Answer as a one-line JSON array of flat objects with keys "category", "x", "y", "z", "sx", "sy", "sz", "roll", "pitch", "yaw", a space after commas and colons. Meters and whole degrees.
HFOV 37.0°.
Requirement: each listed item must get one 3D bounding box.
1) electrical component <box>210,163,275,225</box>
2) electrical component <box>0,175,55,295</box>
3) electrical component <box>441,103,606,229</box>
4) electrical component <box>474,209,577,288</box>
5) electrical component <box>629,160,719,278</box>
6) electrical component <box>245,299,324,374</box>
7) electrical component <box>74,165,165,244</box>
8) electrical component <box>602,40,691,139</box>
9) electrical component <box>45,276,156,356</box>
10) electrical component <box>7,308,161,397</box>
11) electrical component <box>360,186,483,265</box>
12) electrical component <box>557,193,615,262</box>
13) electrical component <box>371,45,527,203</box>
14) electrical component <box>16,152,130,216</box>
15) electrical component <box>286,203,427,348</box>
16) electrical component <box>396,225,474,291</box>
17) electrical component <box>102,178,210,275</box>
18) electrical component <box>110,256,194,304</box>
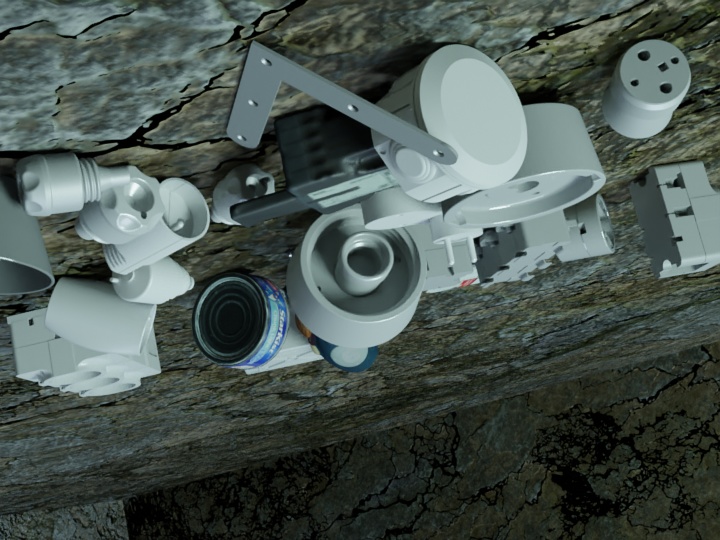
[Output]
[{"category": "electrical component", "x": -0.082, "y": -0.046, "z": 0.710, "sx": 0.035, "sy": 0.035, "sz": 0.061, "roll": -4, "pitch": 166, "yaw": -34}, {"category": "electrical component", "x": -0.233, "y": -0.016, "z": 0.626, "sx": 0.099, "sy": 0.064, "sz": 0.099, "roll": -12, "pitch": 167, "yaw": -3}, {"category": "electrical component", "x": 0.101, "y": -0.073, "z": 0.708, "sx": 0.108, "sy": 0.060, "sz": 0.108, "roll": -12, "pitch": 167, "yaw": -3}, {"category": "electrical component", "x": 0.132, "y": -0.030, "z": 0.913, "sx": 0.079, "sy": 0.063, "sz": 0.121, "roll": -9, "pitch": 166, "yaw": -15}, {"category": "electrical component", "x": 0.280, "y": -0.044, "z": 0.932, "sx": 0.056, "sy": 0.089, "sz": 0.050, "roll": -9, "pitch": 166, "yaw": -15}, {"category": "electrical component", "x": -0.078, "y": 0.068, "z": 1.143, "sx": 0.109, "sy": 0.056, "sz": 0.108, "roll": -12, "pitch": 167, "yaw": -4}, {"category": "electrical component", "x": -0.153, "y": -0.036, "z": 0.665, "sx": 0.043, "sy": 0.043, "sz": 0.062, "roll": 1, "pitch": 163, "yaw": -46}, {"category": "electrical component", "x": 0.175, "y": -0.110, "z": 0.657, "sx": 0.045, "sy": 0.045, "sz": 0.055, "roll": -13, "pitch": 167, "yaw": 0}, {"category": "electrical component", "x": -0.204, "y": 0.030, "z": 0.869, "sx": 0.077, "sy": 0.043, "sz": 0.079, "roll": 17, "pitch": -159, "yaw": -3}, {"category": "electrical component", "x": -0.251, "y": 0.076, "z": 1.000, "sx": 0.089, "sy": 0.061, "sz": 0.150, "roll": -13, "pitch": 167, "yaw": 3}, {"category": "electrical component", "x": 0.067, "y": -0.040, "z": 0.775, "sx": 0.138, "sy": 0.073, "sz": 0.052, "roll": -6, "pitch": 171, "yaw": -26}, {"category": "electrical component", "x": 0.199, "y": -0.037, "z": 0.971, "sx": 0.047, "sy": 0.055, "sz": 0.055, "roll": -15, "pitch": 167, "yaw": 23}, {"category": "electrical component", "x": 0.050, "y": -0.079, "z": 0.596, "sx": 0.080, "sy": 0.080, "sz": 0.051, "roll": -1, "pitch": 168, "yaw": -40}, {"category": "electrical component", "x": -0.163, "y": -0.051, "z": 0.614, "sx": 0.061, "sy": 0.035, "sz": 0.035, "roll": -10, "pitch": 167, "yaw": -24}, {"category": "electrical component", "x": 0.000, "y": 0.000, "z": 0.830, "sx": 0.108, "sy": 0.108, "sz": 0.060, "roll": -9, "pitch": 160, "yaw": -15}, {"category": "electrical component", "x": 0.043, "y": -0.013, "z": 0.916, "sx": 0.089, "sy": 0.055, "sz": 0.050, "roll": -9, "pitch": 166, "yaw": -17}, {"category": "electrical component", "x": -0.142, "y": -0.026, "z": 0.714, "sx": 0.081, "sy": 0.043, "sz": 0.043, "roll": -23, "pitch": 163, "yaw": 39}, {"category": "electrical component", "x": -0.159, "y": 0.007, "z": 0.845, "sx": 0.040, "sy": 0.040, "sz": 0.078, "roll": -19, "pitch": 166, "yaw": 26}]
